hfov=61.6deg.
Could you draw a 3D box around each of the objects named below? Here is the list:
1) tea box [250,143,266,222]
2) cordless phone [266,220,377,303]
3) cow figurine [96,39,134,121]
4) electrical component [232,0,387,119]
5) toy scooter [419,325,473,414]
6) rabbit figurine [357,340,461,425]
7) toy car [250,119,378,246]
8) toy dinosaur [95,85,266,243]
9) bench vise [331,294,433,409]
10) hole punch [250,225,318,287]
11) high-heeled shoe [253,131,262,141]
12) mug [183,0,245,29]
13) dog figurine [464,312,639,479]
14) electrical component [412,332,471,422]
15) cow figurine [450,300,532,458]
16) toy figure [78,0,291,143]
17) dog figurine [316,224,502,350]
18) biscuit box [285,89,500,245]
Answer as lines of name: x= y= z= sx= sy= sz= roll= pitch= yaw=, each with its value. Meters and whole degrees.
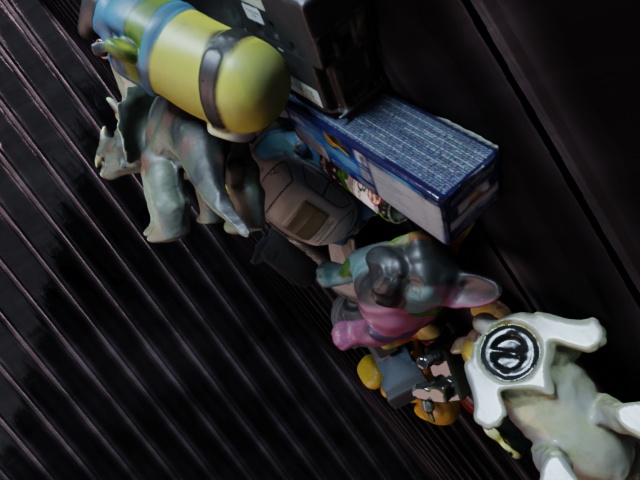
tea box: x=-0.121 y=-0.104 z=0.930 sx=0.170 sy=0.098 sz=0.068 roll=34 pitch=161 yaw=49
cordless phone: x=-0.002 y=-0.002 z=0.705 sx=0.184 sy=0.088 sz=0.147 roll=36 pitch=173 yaw=-18
cow figurine: x=-0.248 y=-0.269 z=0.737 sx=0.127 sy=0.086 sz=0.194 roll=-82 pitch=-10 yaw=-51
electrical component: x=-0.014 y=-0.172 z=0.409 sx=0.115 sy=0.058 sz=0.134 roll=40 pitch=164 yaw=35
toy scooter: x=0.189 y=0.170 z=0.687 sx=0.184 sy=0.075 sz=0.135 roll=44 pitch=167 yaw=42
rabbit figurine: x=0.168 y=0.252 z=0.912 sx=0.173 sy=0.122 sz=0.162 roll=37 pitch=167 yaw=46
toy car: x=-0.016 y=-0.045 z=0.586 sx=0.161 sy=0.109 sz=0.103 roll=37 pitch=-150 yaw=-13
toy dinosaur: x=-0.139 y=-0.100 z=0.558 sx=0.405 sy=0.131 sz=0.192 roll=4 pitch=107 yaw=61
bench vise: x=0.096 y=0.132 z=0.837 sx=0.223 sy=0.129 sz=0.241 roll=45 pitch=-168 yaw=-26
hole punch: x=-0.042 y=0.011 z=0.933 sx=0.116 sy=0.142 sz=0.092 roll=39 pitch=173 yaw=-4
high-heeled shoe: x=-0.047 y=-0.155 z=0.647 sx=0.086 sy=0.145 sz=0.248 roll=33 pitch=131 yaw=46
mug: x=-0.114 y=-0.225 z=0.509 sx=0.107 sy=0.110 sz=0.080 roll=-125 pitch=19 yaw=-53
dog figurine: x=0.217 y=0.153 z=0.480 sx=0.190 sy=0.121 sz=0.172 roll=42 pitch=-158 yaw=-49
electrical component: x=0.135 y=0.145 z=0.577 sx=0.045 sy=0.102 sz=0.078 roll=-25 pitch=87 yaw=38
cow figurine: x=0.184 y=0.137 z=0.543 sx=0.167 sy=0.098 sz=0.068 roll=53 pitch=175 yaw=-14
toy figure: x=-0.108 y=-0.145 z=0.426 sx=0.180 sy=0.082 sz=0.089 roll=35 pitch=172 yaw=4
dog figurine: x=0.103 y=0.042 z=0.536 sx=0.219 sy=0.191 sz=0.108 roll=-32 pitch=61 yaw=54
biscuit box: x=0.050 y=-0.081 z=0.445 sx=0.203 sy=0.063 sz=0.059 roll=42 pitch=166 yaw=37
